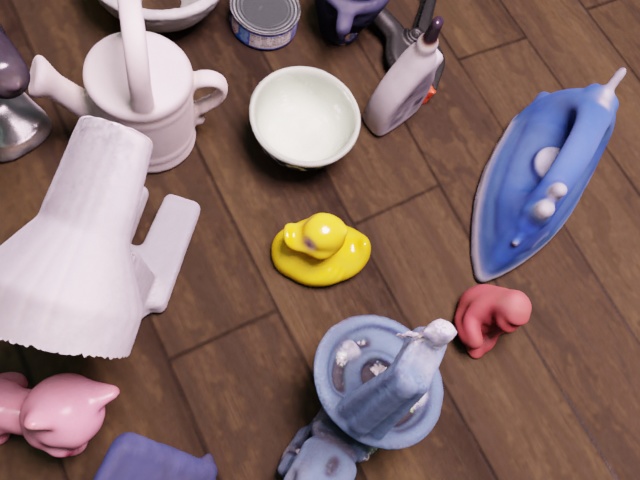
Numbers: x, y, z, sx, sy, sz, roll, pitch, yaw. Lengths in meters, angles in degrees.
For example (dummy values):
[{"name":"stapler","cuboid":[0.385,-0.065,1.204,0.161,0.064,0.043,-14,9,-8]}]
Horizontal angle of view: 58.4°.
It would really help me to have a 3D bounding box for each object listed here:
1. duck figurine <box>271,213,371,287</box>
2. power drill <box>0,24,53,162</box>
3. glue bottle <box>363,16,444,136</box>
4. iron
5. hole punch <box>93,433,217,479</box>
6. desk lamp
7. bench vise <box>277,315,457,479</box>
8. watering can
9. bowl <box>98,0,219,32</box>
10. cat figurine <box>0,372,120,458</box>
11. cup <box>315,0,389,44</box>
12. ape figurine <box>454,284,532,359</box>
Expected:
[{"name":"duck figurine","cuboid":[0.005,0.002,0.588,0.104,0.086,0.077,3,70,-10]},{"name":"power drill","cuboid":[-0.319,-0.161,0.517,0.229,0.208,0.076,43,68,6]},{"name":"glue bottle","cuboid":[0.101,-0.183,0.627,0.078,0.173,0.037,-36,80,-20]},{"name":"iron","cuboid":[0.258,-0.074,0.636,0.118,0.141,0.258,32,67,2]},{"name":"hole punch","cuboid":[-0.142,0.222,0.476,0.101,0.091,0.109,21,68,-3]},{"name":"desk lamp","cuboid":[-0.184,0.006,0.480,0.118,0.213,0.203,16,68,-5]},{"name":"bench vise","cuboid":[0.047,0.148,0.471,0.121,0.219,0.207,16,68,-5]},{"name":"watering can","cuboid":[-0.179,-0.148,0.547,0.173,0.194,0.101,-28,77,-19]},{"name":"bowl","cuboid":[-0.189,-0.302,0.666,0.167,0.074,0.167,4,70,-10]},{"name":"cat figurine","cuboid":[-0.232,0.142,0.473,0.128,0.117,0.067,9,69,-8]},{"name":"cup","cuboid":[0.030,-0.271,0.688,0.092,0.095,0.118,13,68,-6]},{"name":"ape figurine","cuboid":[0.184,0.078,0.593,0.078,0.092,0.076,-3,71,-12]}]
